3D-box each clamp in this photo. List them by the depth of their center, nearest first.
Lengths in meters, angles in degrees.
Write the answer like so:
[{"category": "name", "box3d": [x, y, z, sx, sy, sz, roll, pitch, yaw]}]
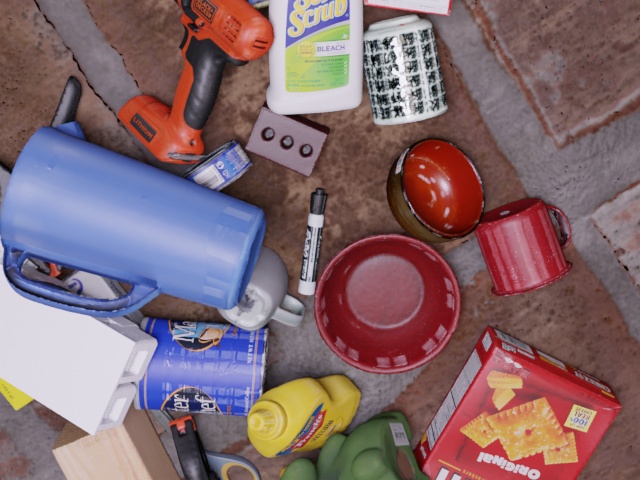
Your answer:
[{"category": "clamp", "box3d": [-0.323, -0.061, 1.144, 0.164, 0.036, 0.210, -9, 96, -6]}, {"category": "clamp", "box3d": [-0.130, 0.285, 1.197, 0.039, 0.120, 0.171, -22, 98, -10]}]

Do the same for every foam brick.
[{"category": "foam brick", "box3d": [-0.035, -0.108, 1.142, 0.078, 0.051, 0.053, 22, 104, -5]}]

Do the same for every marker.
[{"category": "marker", "box3d": [-0.008, 0.001, 1.188, 0.020, 0.020, 0.121, 7, 105, -2]}]

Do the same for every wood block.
[{"category": "wood block", "box3d": [-0.215, 0.294, 1.229, 0.090, 0.091, 0.206, -23, 104, 6]}]

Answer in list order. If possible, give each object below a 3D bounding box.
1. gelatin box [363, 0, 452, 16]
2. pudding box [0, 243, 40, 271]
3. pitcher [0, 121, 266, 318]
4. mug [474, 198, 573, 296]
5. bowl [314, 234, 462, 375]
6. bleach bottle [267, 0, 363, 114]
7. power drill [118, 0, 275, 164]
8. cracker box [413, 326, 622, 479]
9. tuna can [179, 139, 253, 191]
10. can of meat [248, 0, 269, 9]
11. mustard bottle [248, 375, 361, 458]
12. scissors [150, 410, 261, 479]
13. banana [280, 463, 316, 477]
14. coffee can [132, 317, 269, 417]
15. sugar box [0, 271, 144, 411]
[{"category": "gelatin box", "box3d": [0.088, -0.250, 1.093, 0.089, 0.073, 0.030, 7, 105, -1]}, {"category": "pudding box", "box3d": [-0.367, 0.013, 1.184, 0.113, 0.039, 0.090, 39, 99, -12]}, {"category": "pitcher", "box3d": [-0.185, -0.006, 1.056, 0.243, 0.145, 0.149, 18, 113, 3]}, {"category": "mug", "box3d": [0.225, 0.001, 1.157, 0.117, 0.093, 0.081, -25, 100, -24]}, {"category": "bowl", "box3d": [0.073, 0.065, 1.185, 0.162, 0.055, 0.162, 0, 105, 0]}, {"category": "bleach bottle", "box3d": [-0.010, -0.251, 1.041, 0.102, 0.068, 0.251, -4, 120, -2]}, {"category": "power drill", "box3d": [-0.141, -0.187, 1.092, 0.185, 0.057, 0.188, 46, 121, 33]}, {"category": "cracker box", "box3d": [0.215, 0.230, 1.219, 0.164, 0.072, 0.214, 26, 104, -6]}, {"category": "tuna can", "box3d": [-0.115, -0.071, 1.135, 0.086, 0.086, 0.033, -33, 101, 8]}, {"category": "can of meat", "box3d": [-0.052, -0.287, 1.093, 0.102, 0.057, 0.084, -15, 106, 5]}, {"category": "mustard bottle", "box3d": [-0.027, 0.191, 1.150, 0.096, 0.191, 0.058, -48, 69, 12]}, {"category": "scissors", "box3d": [-0.137, 0.240, 1.253, 0.096, 0.016, 0.202, -19, 104, 4]}, {"category": "banana", "box3d": [0.048, 0.311, 1.259, 0.197, 0.037, 0.070, 37, 99, -9]}, {"category": "coffee can", "box3d": [-0.130, 0.141, 1.182, 0.140, 0.103, 0.103, 4, 105, -1]}, {"category": "sugar box", "box3d": [-0.296, 0.105, 1.203, 0.176, 0.048, 0.093, -34, 101, 10]}]
